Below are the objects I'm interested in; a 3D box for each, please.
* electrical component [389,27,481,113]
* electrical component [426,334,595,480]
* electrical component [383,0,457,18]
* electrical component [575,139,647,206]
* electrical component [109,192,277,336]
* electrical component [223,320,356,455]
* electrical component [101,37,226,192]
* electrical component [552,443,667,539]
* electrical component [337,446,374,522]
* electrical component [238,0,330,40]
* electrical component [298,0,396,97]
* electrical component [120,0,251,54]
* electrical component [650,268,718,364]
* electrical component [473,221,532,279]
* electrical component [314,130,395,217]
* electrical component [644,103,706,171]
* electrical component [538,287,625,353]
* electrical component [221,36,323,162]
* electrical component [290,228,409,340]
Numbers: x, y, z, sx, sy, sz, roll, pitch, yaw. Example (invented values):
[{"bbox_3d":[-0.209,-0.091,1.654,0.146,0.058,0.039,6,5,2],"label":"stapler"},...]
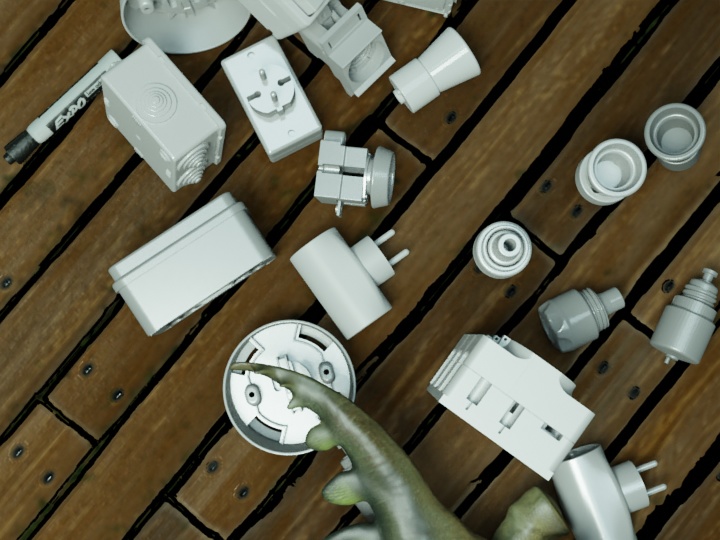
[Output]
[{"bbox_3d":[0.056,-0.154,0.844,0.065,0.044,0.044,-35,87,2],"label":"electrical component"},{"bbox_3d":[0.105,0.090,0.771,0.089,0.150,0.061,36,88,2],"label":"electrical component"},{"bbox_3d":[0.046,-0.242,0.839,0.096,0.061,0.061,13,86,1],"label":"electrical component"},{"bbox_3d":[0.193,-0.074,0.831,0.045,0.055,0.045,0,86,0],"label":"electrical component"},{"bbox_3d":[-0.125,-0.005,0.813,0.113,0.078,0.057,-33,90,-3],"label":"electrical component"},{"bbox_3d":[-0.052,0.087,0.814,0.099,0.064,0.099,0,86,0],"label":"electrical component"},{"bbox_3d":[-0.150,-0.113,0.812,0.048,0.099,0.099,-40,87,-16],"label":"electrical component"},{"bbox_3d":[0.194,0.169,0.820,0.079,0.043,0.077,-21,86,-2],"label":"electrical component"},{"bbox_3d":[0.010,0.163,0.821,0.040,0.040,0.078,-36,87,-3],"label":"electrical component"},{"bbox_3d":[-0.042,-0.226,0.783,0.062,0.061,0.096,43,71,-22],"label":"electrical component"},{"bbox_3d":[-0.013,-0.176,0.831,0.042,0.081,0.064,-43,65,-3],"label":"electrical component"},{"bbox_3d":[-0.136,-0.214,0.821,0.099,0.099,0.064,-13,80,-1],"label":"electrical component"},{"bbox_3d":[0.255,0.036,0.831,0.040,0.040,0.078,25,86,2],"label":"electrical component"},{"bbox_3d":[0.110,-0.016,0.823,0.043,0.062,0.043,0,86,0],"label":"electrical component"},{"bbox_3d":[-0.003,-0.073,0.835,0.055,0.048,0.066,6,86,8],"label":"electrical component"},{"bbox_3d":[0.244,-0.099,0.827,0.044,0.065,0.044,-2,83,19],"label":"electrical component"},{"bbox_3d":[0.173,0.034,0.829,0.062,0.043,0.043,-25,86,-3],"label":"electrical component"},{"bbox_3d":[-0.068,-0.134,0.824,0.047,0.075,0.083,-27,87,-2],"label":"electrical component"},{"bbox_3d":[0.000,0.000,0.831,0.079,0.043,0.077,-36,87,-3],"label":"electrical component"}]
